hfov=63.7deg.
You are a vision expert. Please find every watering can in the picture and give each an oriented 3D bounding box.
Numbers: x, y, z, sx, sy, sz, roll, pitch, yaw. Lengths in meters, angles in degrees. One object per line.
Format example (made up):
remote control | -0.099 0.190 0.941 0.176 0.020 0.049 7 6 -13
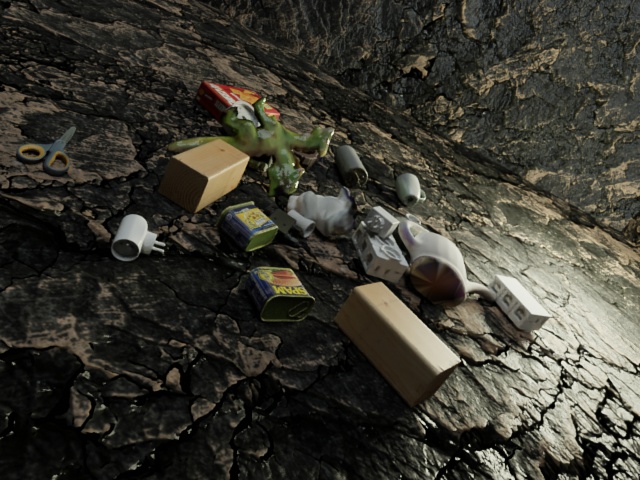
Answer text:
watering can | 0.325 0.086 1.281 0.346 0.102 0.229 40 28 -8

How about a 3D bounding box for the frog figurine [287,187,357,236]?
frog figurine | 0.004 -0.063 1.249 0.160 0.120 0.140 -13 46 -5

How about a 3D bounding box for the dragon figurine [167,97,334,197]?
dragon figurine | -0.144 -0.215 1.293 0.415 0.120 0.245 -29 76 -26
